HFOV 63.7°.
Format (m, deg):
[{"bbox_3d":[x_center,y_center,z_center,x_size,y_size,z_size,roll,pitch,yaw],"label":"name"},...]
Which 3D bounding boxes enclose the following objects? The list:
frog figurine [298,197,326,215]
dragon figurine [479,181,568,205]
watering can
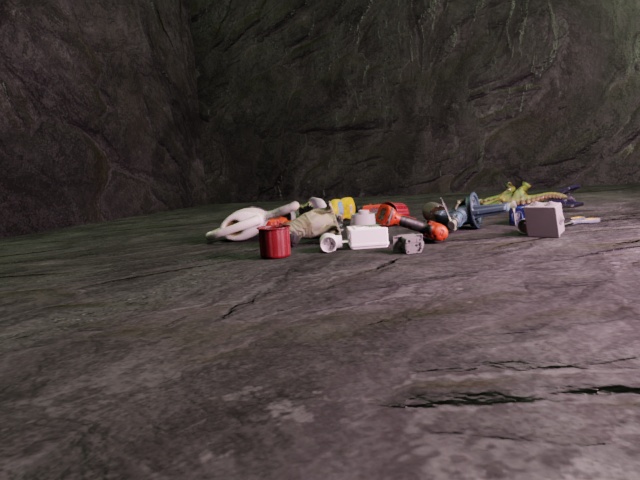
[{"bbox_3d":[0.006,-0.101,1.999,0.159,0.121,0.139,2,34,-44],"label":"frog figurine"},{"bbox_3d":[0.797,-0.153,2.158,0.244,0.121,0.411,-24,11,-16],"label":"dragon figurine"},{"bbox_3d":[-0.224,-0.068,1.788,0.347,0.103,0.226,-19,7,6],"label":"watering can"}]
